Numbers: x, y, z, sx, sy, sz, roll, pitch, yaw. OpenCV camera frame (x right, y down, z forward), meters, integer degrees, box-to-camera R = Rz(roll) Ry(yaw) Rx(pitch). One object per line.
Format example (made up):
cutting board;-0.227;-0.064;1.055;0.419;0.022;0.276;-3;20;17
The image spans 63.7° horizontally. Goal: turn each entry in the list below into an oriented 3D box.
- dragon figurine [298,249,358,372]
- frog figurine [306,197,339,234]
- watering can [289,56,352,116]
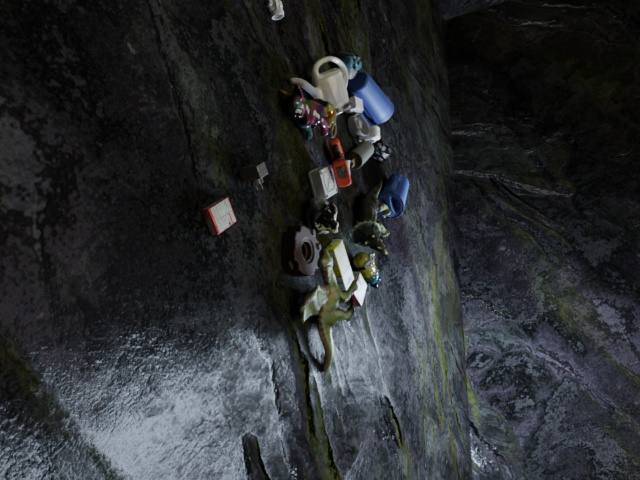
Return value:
dragon figurine;0.002;0.236;1.712;0.241;0.122;0.413;19;79;-49
frog figurine;0.006;-0.092;1.831;0.135;0.123;0.161;61;-2;-20
watering can;0.013;-0.566;1.951;0.354;0.104;0.221;-41;119;-43
